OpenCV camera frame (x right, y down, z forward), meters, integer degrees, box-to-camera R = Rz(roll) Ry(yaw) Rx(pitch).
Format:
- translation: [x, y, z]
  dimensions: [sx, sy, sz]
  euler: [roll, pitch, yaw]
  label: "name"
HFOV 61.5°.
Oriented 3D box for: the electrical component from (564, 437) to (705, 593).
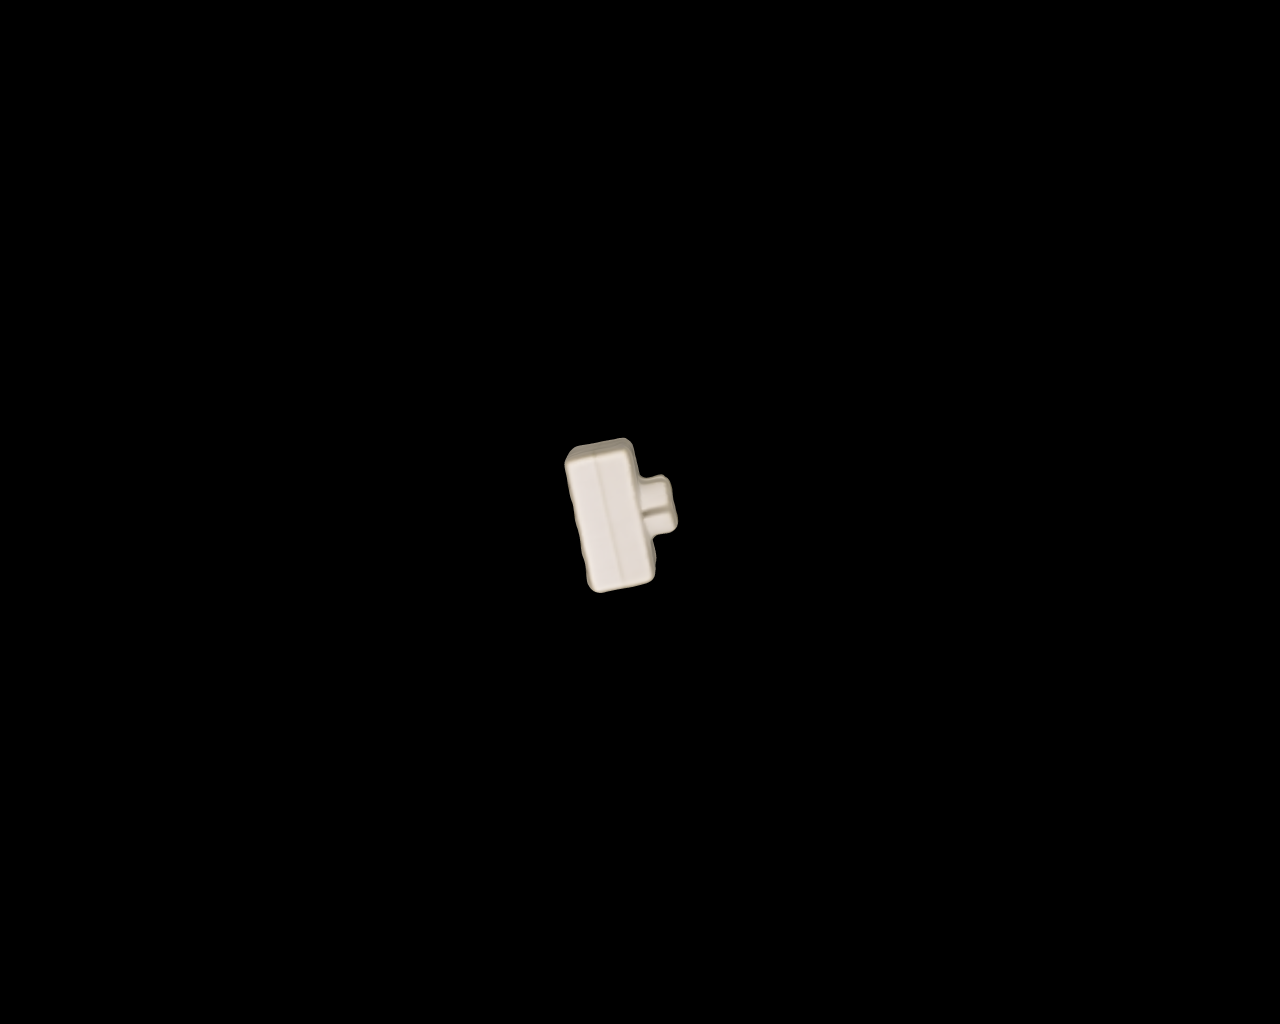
- translation: [0.001, -0.003, 0.650]
  dimensions: [0.076, 0.083, 0.047]
  euler: [-11, 11, 2]
  label: "electrical component"
